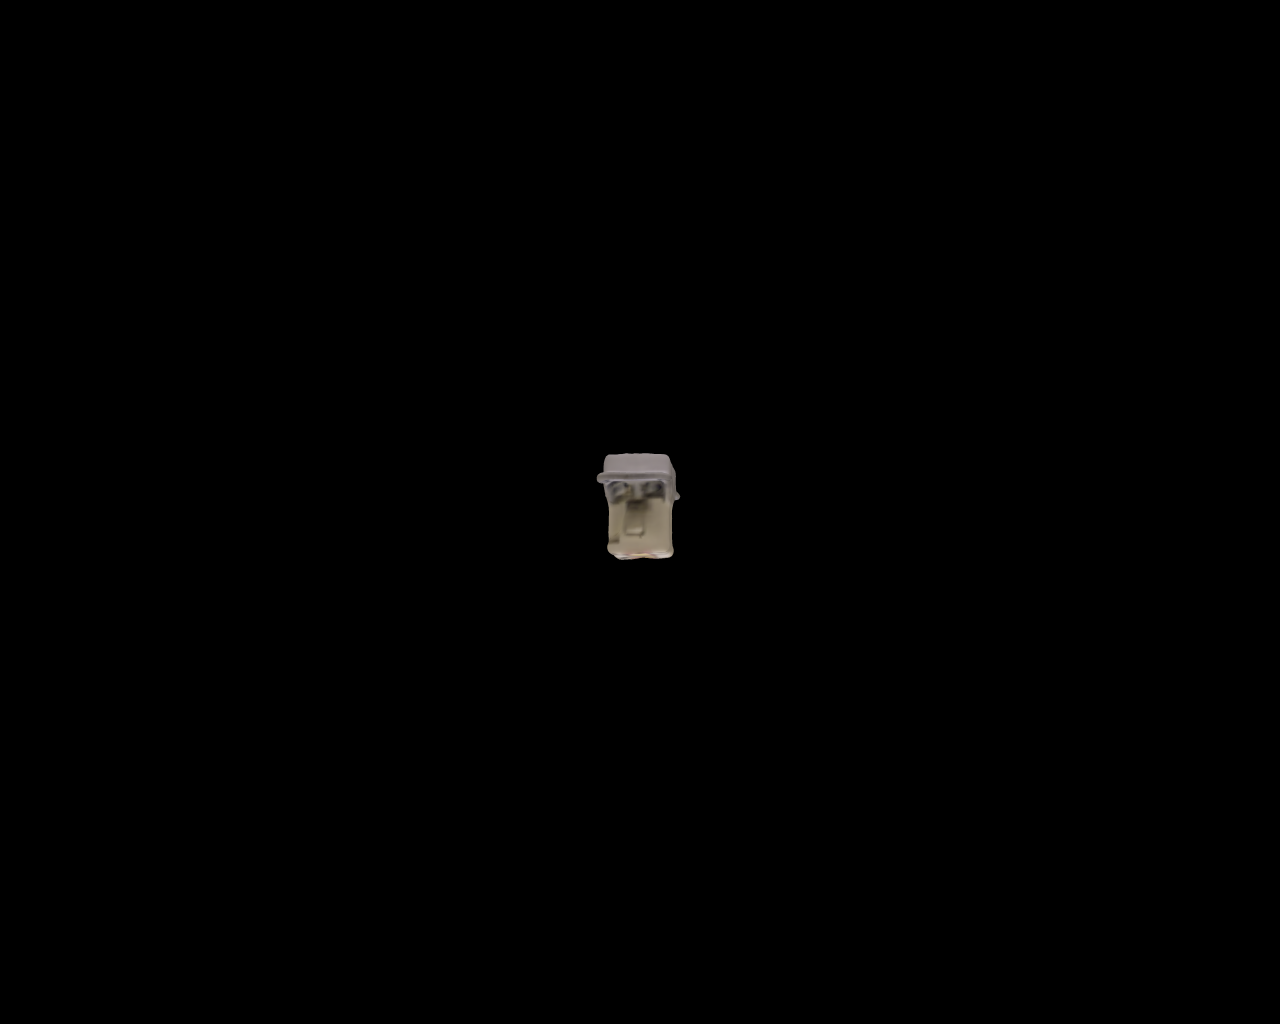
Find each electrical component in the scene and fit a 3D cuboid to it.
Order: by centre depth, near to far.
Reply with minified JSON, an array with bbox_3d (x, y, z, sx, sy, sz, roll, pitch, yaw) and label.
[{"bbox_3d":[0.001,-0.003,0.650,0.042,0.063,0.081,-1,-9,7],"label":"electrical component"}]
